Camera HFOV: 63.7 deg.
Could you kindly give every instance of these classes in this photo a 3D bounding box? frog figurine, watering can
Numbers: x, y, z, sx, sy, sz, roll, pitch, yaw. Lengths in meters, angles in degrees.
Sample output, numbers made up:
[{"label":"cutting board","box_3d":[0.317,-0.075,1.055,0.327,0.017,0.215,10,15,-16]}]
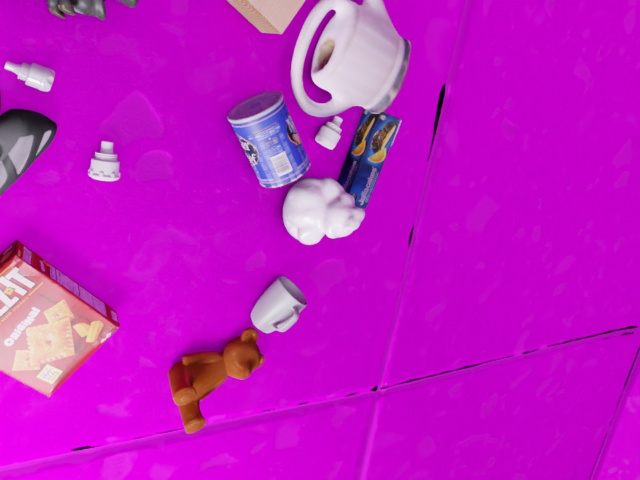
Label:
[{"label":"frog figurine","box_3d":[0.003,-0.050,0.990,0.121,0.161,0.137,34,92,-35]},{"label":"watering can","box_3d":[0.079,-0.376,0.935,0.223,0.105,0.345,18,102,-36]}]
